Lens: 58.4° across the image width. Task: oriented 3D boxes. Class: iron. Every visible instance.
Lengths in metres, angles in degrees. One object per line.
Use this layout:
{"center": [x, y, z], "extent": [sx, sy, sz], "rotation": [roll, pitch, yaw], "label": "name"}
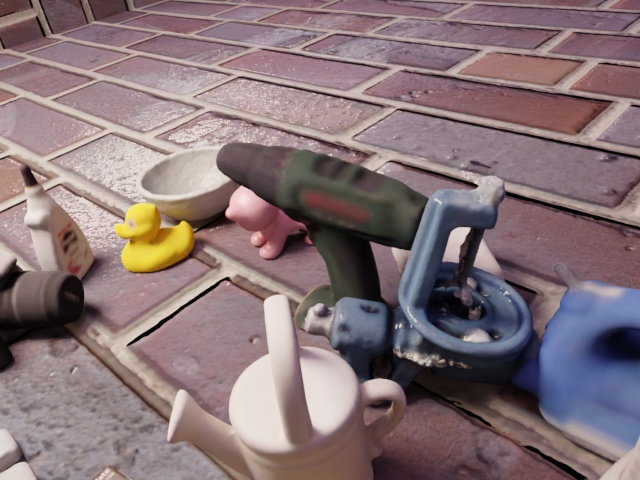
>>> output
{"center": [0.289, 0.105, 0.440], "extent": [0.257, 0.142, 0.119], "rotation": [18, 43, 35], "label": "iron"}

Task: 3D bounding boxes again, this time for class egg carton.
{"center": [0.143, 0.038, 0.639], "extent": [0.107, 0.069, 0.150], "rotation": [-10, 34, -1], "label": "egg carton"}

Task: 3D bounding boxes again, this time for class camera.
{"center": [-0.368, 0.076, 0.682], "extent": [0.136, 0.101, 0.143], "rotation": [-4, 35, 9], "label": "camera"}

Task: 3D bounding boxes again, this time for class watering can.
{"center": [-0.025, 0.131, 0.433], "extent": [0.173, 0.194, 0.100], "rotation": [-23, 36, -19], "label": "watering can"}

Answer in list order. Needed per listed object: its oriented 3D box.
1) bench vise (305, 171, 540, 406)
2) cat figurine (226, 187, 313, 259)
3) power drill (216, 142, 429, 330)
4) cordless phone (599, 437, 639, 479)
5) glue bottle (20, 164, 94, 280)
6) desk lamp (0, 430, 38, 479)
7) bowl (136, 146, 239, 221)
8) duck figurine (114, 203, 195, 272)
{"center": [0.091, 0.054, 0.494], "extent": [0.207, 0.220, 0.121], "rotation": [-15, 34, -7], "label": "bench vise"}
{"center": [-0.064, -0.041, 0.762], "extent": [0.128, 0.118, 0.067], "rotation": [-21, 36, -16], "label": "cat figurine"}
{"center": [0.006, 0.002, 0.600], "extent": [0.228, 0.209, 0.076], "rotation": [9, 38, 25], "label": "power drill"}
{"center": [0.238, 0.160, 0.334], "extent": [0.094, 0.185, 0.147], "rotation": [-14, 34, -7], "label": "cordless phone"}
{"center": [-0.355, -0.021, 0.754], "extent": [0.037, 0.173, 0.078], "rotation": [-3, 35, 9], "label": "glue bottle"}
{"center": [-0.367, 0.174, 0.438], "extent": [0.204, 0.214, 0.117], "rotation": [-34, 41, -31], "label": "desk lamp"}
{"center": [-0.190, -0.078, 0.884], "extent": [0.167, 0.075, 0.167], "rotation": [-6, 34, 5], "label": "bowl"}
{"center": [-0.230, -0.012, 0.788], "extent": [0.104, 0.086, 0.077], "rotation": [-17, 35, -10], "label": "duck figurine"}
